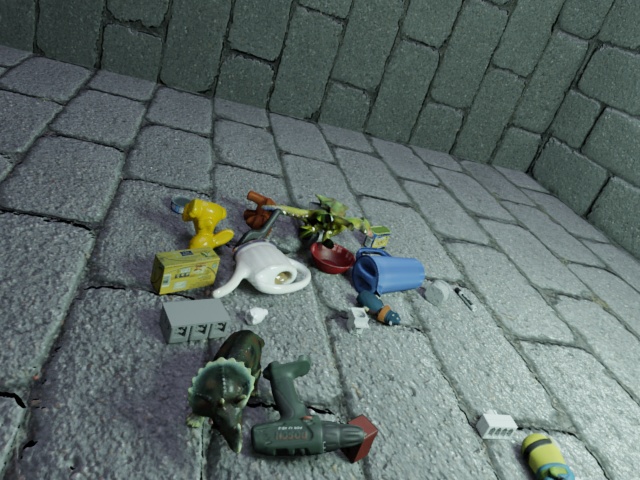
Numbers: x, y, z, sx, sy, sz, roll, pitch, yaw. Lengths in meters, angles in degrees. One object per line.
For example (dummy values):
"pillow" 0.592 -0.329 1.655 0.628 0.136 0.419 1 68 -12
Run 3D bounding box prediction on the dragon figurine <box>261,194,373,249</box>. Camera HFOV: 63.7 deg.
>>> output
"dragon figurine" 0.006 -0.093 1.848 0.410 0.247 0.120 23 116 -3

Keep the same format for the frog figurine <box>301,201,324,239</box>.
"frog figurine" -0.012 -0.052 1.944 0.136 0.163 0.121 28 151 -18

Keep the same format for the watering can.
"watering can" -0.192 0.089 1.531 0.228 0.348 0.102 44 126 42
